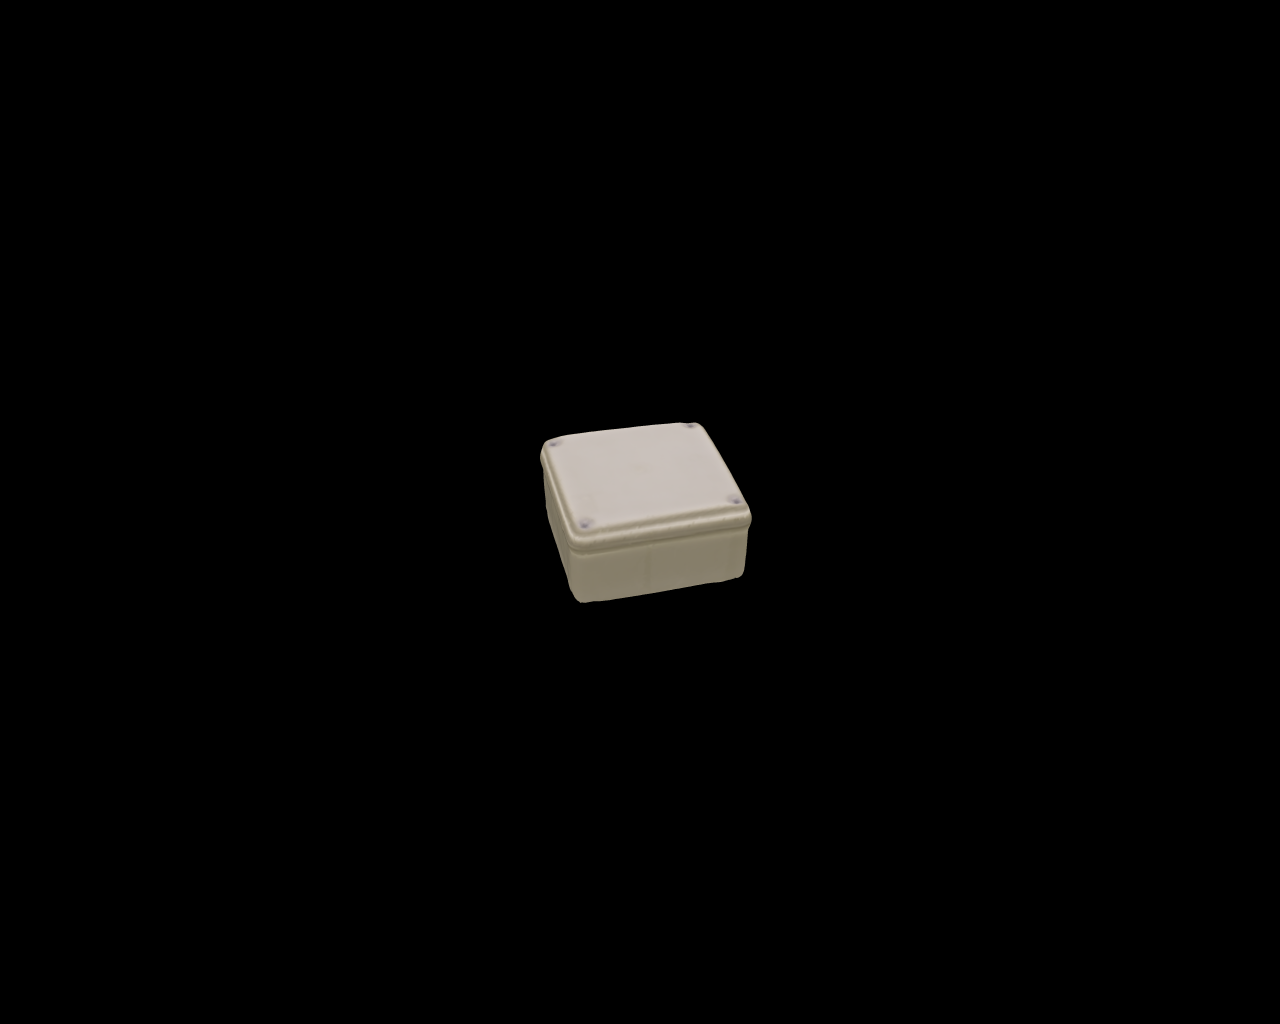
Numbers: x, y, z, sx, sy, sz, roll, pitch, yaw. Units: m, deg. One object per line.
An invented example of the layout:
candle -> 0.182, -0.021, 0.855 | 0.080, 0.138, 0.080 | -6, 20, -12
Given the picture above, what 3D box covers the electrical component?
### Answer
electrical component -> 0.001, -0.003, 0.650 | 0.109, 0.056, 0.109 | -8, 36, -11
